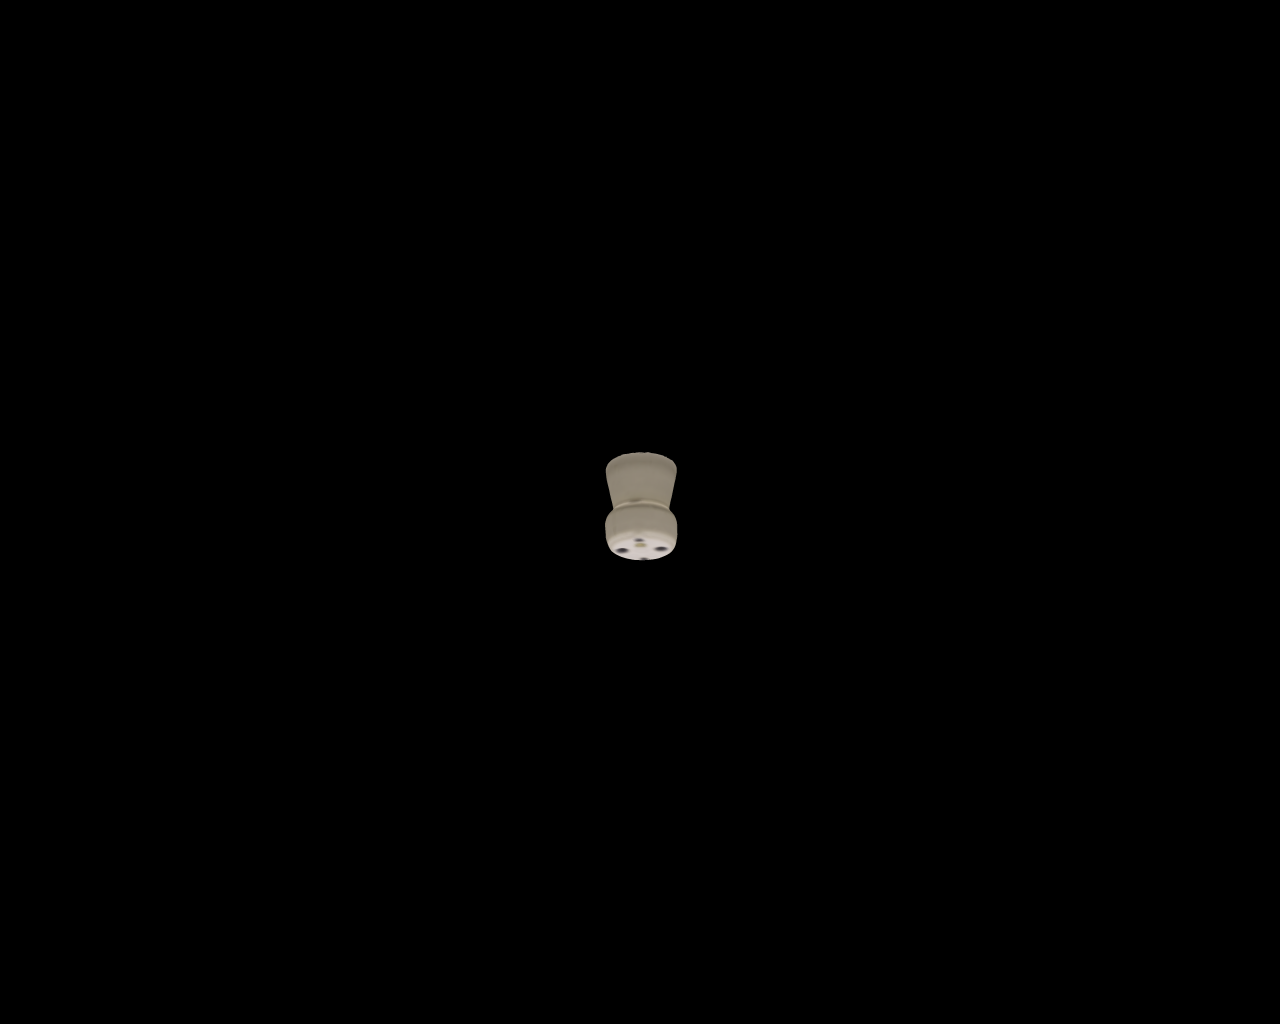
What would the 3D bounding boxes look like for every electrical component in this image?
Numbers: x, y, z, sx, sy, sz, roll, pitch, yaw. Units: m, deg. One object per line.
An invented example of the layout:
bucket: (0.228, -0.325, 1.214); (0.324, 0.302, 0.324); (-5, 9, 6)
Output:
electrical component: (0.001, -0.003, 0.650); (0.045, 0.055, 0.044); (0, -23, 0)
